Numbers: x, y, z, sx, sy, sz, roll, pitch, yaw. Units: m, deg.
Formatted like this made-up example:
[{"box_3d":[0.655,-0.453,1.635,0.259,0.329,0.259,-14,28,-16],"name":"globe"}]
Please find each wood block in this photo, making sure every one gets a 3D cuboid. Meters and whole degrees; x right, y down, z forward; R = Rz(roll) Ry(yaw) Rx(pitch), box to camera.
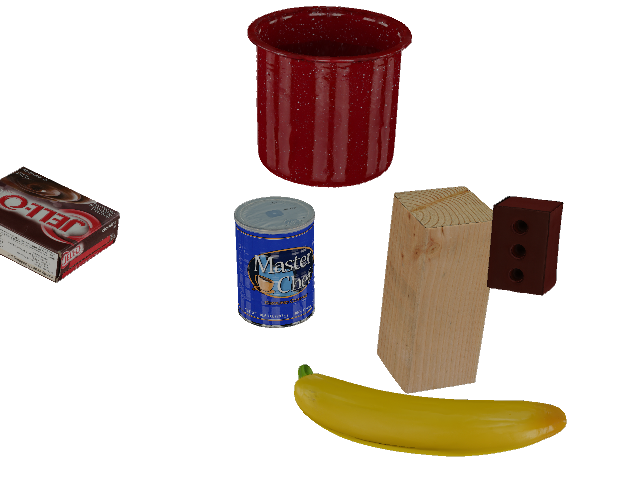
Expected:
[{"box_3d":[0.126,0.055,1.179,0.090,0.206,0.090,-6,28,-19],"name":"wood block"}]

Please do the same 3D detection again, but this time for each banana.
[{"box_3d":[0.059,0.113,0.709,0.198,0.037,0.069,9,33,25],"name":"banana"}]

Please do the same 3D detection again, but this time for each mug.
[{"box_3d":[0.008,-0.088,0.630,0.093,0.081,0.117,12,31,18],"name":"mug"}]

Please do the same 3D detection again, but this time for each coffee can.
[{"box_3d":[-0.058,0.027,1.378,0.103,0.140,0.103,0,26,0],"name":"coffee can"}]

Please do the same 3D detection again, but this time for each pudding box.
[{"box_3d":[-0.251,-0.016,0.953,0.113,0.039,0.089,23,31,16],"name":"pudding box"}]

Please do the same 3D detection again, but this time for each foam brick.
[{"box_3d":[0.182,0.004,0.948,0.053,0.078,0.051,8,16,24],"name":"foam brick"}]
